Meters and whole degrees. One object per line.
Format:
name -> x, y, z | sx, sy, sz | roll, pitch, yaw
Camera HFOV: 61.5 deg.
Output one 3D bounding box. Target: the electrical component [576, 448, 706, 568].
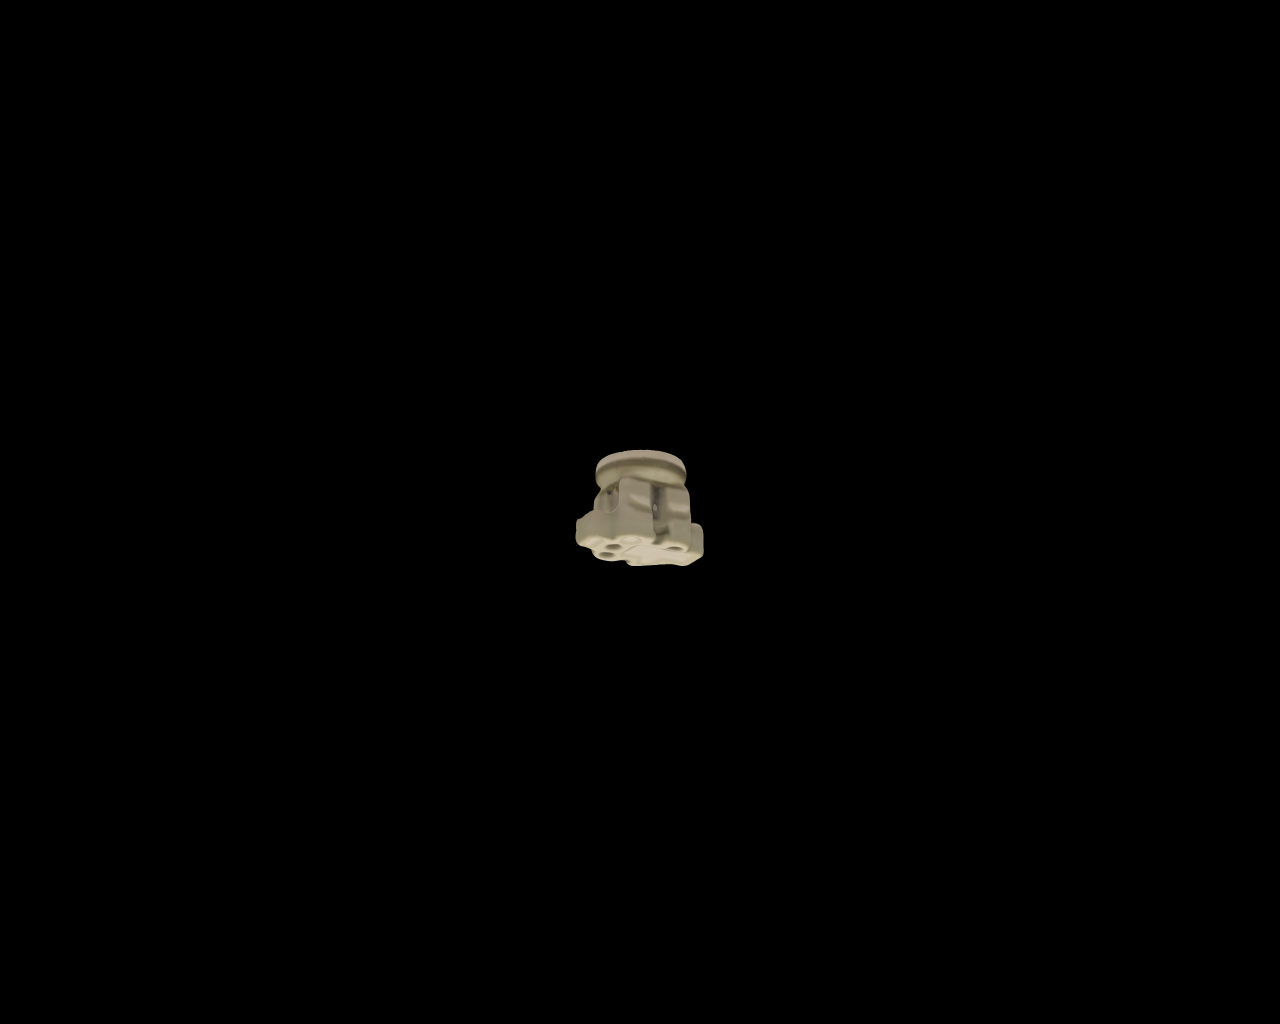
electrical component -> 0.001, -0.003, 0.650 | 0.078, 0.057, 0.058 | 11, -23, -27
